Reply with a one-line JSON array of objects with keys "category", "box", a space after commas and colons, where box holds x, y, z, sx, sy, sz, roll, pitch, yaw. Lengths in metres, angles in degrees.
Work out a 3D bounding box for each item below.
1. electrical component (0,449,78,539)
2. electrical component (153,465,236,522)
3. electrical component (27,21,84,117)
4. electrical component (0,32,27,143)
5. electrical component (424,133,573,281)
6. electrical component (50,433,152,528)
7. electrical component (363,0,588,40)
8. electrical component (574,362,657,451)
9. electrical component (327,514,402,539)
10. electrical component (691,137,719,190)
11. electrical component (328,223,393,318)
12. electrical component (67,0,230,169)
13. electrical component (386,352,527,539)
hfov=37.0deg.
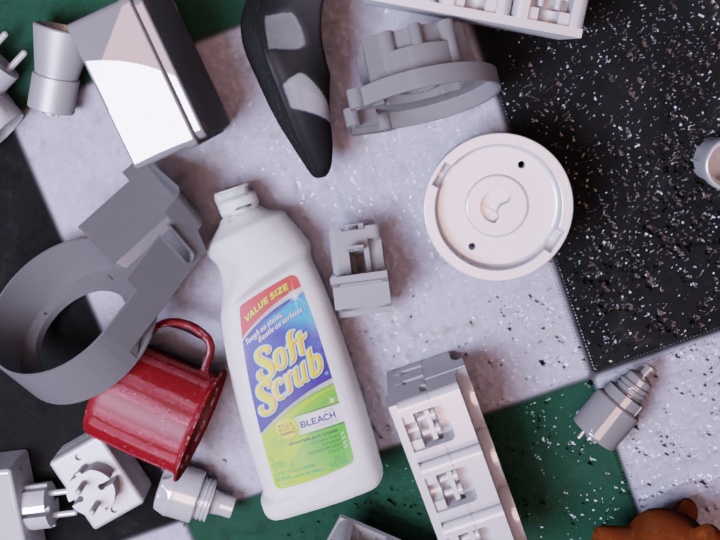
[{"category": "electrical component", "box": [-0.265, 0.189, 0.860, 0.076, 0.047, 0.083, -7, 101, 2]}, {"category": "electrical component", "box": [-0.131, 0.181, 0.860, 0.062, 0.043, 0.043, 18, 101, -5]}, {"category": "electrical component", "box": [-0.224, -0.147, 0.795, 0.044, 0.044, 0.065, 14, 106, -3]}, {"category": "electrical component", "box": [-0.280, -0.141, 0.795, 0.079, 0.043, 0.077, -44, 98, 8]}, {"category": "electrical component", "box": [0.100, -0.050, 0.803, 0.108, 0.060, 0.108, 0, 102, 0]}, {"category": "electrical component", "box": [-0.206, 0.166, 0.840, 0.047, 0.076, 0.065, -30, 100, 6]}, {"category": "electrical component", "box": [0.081, -0.206, 0.757, 0.150, 0.089, 0.061, 10, 101, -2]}, {"category": "electrical component", "box": [0.203, 0.106, 0.845, 0.040, 0.040, 0.078, 37, 99, -7]}, {"category": "electrical component", "box": [-0.008, 0.300, 0.854, 0.105, 0.060, 0.186, 24, 114, -5]}, {"category": "electrical component", "box": [0.271, -0.081, 0.804, 0.040, 0.046, 0.040, 0, 101, 0]}, {"category": "electrical component", "box": [0.000, 0.000, 0.810, 0.042, 0.081, 0.063, -7, 79, 1]}, {"category": "electrical component", "box": [-0.146, -0.135, 0.763, 0.056, 0.108, 0.108, -23, 100, 7]}, {"category": "electrical component", "box": [0.075, 0.148, 0.829, 0.062, 0.089, 0.150, -20, 101, 4]}]
